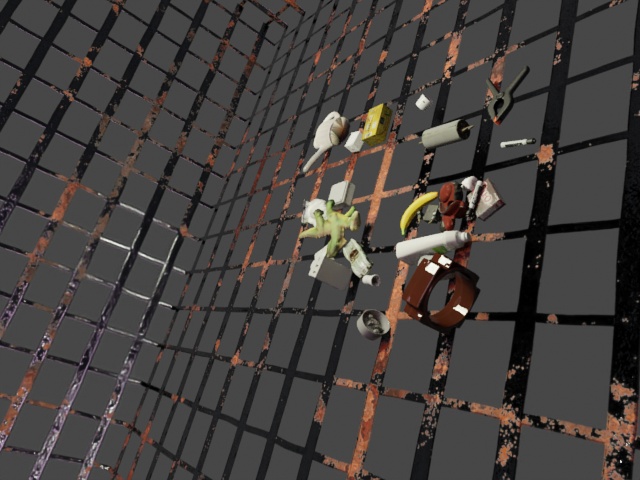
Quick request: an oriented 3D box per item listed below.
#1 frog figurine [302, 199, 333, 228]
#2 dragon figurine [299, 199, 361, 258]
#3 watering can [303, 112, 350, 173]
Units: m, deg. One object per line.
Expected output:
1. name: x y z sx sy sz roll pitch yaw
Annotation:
1. frog figurine: 0.007 -0.118 2.338 0.159 0.120 0.140 7 67 20
2. dragon figurine: 0.036 -0.024 2.153 0.404 0.121 0.249 -38 33 37
3. watering can: 0.034 -0.496 2.583 0.224 0.103 0.351 1 67 57
